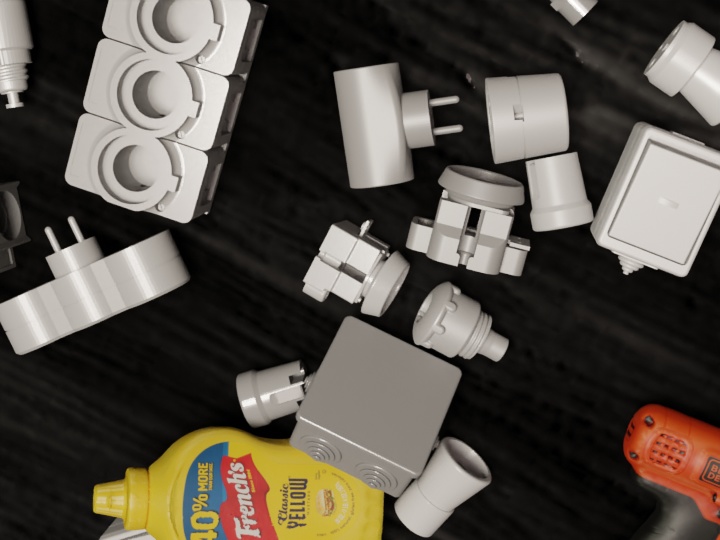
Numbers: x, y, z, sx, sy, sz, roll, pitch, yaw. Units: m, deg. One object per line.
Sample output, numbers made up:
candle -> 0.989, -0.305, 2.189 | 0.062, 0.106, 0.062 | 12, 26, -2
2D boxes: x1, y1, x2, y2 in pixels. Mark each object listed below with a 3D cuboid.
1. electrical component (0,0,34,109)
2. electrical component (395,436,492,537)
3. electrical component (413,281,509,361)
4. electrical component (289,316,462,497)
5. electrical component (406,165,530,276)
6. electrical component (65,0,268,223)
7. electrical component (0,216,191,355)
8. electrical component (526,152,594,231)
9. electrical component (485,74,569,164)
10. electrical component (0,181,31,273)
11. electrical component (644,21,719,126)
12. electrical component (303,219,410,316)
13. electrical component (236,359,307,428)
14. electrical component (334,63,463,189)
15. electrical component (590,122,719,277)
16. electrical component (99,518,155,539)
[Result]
electrical component -> -0.243, -0.150, 0.733 | 0.040, 0.040, 0.078 | -7, 100, 9
electrical component -> 0.055, 0.155, 0.754 | 0.044, 0.044, 0.065 | 39, 108, -1
electrical component -> 0.070, 0.040, 0.728 | 0.062, 0.048, 0.048 | 28, 103, -8
electrical component -> 0.009, 0.093, 0.721 | 0.100, 0.099, 0.048 | 26, 143, 2
electrical component -> 0.075, -0.035, 0.705 | 0.078, 0.058, 0.057 | 14, 105, 5
electrical component -> -0.129, -0.117, 0.713 | 0.089, 0.061, 0.150 | 19, 103, 4
electrical component -> -0.194, 0.000, 0.750 | 0.138, 0.052, 0.073 | -23, 97, 11
electrical component -> 0.129, -0.051, 0.704 | 0.040, 0.040, 0.046 | -10, 95, 9
electrical component -> 0.107, -0.098, 0.690 | 0.047, 0.055, 0.055 | -7, 100, 5
electrical component -> -0.282, -0.027, 0.721 | 0.063, 0.121, 0.078 | -6, 100, 12
electrical component -> 0.214, -0.124, 0.675 | 0.055, 0.045, 0.045 | 35, 103, 0
electrical component -> 0.000, 0.000, 0.728 | 0.055, 0.048, 0.066 | 30, 103, 9
electrical component -> -0.059, 0.086, 0.756 | 0.046, 0.040, 0.040 | -17, 98, 5
electrical component -> 0.027, -0.097, 0.706 | 0.079, 0.043, 0.077 | -7, 100, 9
electrical component -> 0.190, -0.039, 0.687 | 0.062, 0.061, 0.096 | 22, 103, 3
electrical component -> -0.131, 0.201, 0.776 | 0.096, 0.061, 0.061 | -19, 98, 11
